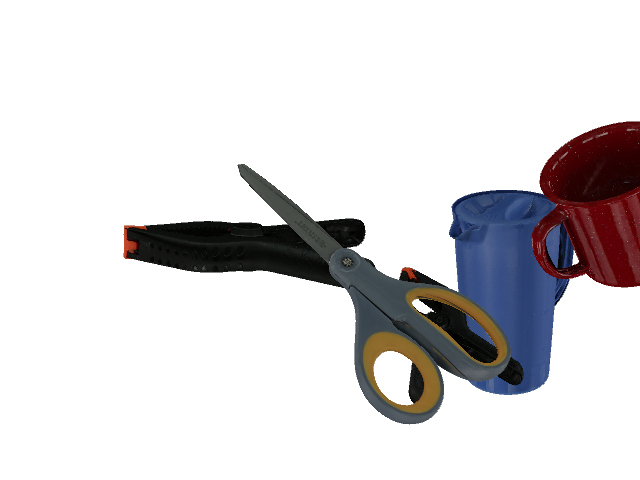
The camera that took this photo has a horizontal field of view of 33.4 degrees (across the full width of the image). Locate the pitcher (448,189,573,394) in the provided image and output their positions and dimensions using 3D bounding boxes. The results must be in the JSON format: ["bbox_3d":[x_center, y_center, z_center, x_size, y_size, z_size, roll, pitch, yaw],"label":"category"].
[{"bbox_3d":[0.243,0.062,1.342,0.149,0.243,0.145,1,21,13],"label":"pitcher"}]

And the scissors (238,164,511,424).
[{"bbox_3d":[0.011,0.032,0.614,0.202,0.096,0.016,29,-31,14],"label":"scissors"}]

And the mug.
[{"bbox_3d":[0.198,-0.016,0.732,0.117,0.081,0.093,-34,31,-8],"label":"mug"}]

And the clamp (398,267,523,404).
[{"bbox_3d":[0.130,0.094,1.083,0.120,0.171,0.039,0,-44,-17],"label":"clamp"}]

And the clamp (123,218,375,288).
[{"bbox_3d":[-0.054,0.008,0.863,0.210,0.036,0.164,1,12,-8],"label":"clamp"}]
